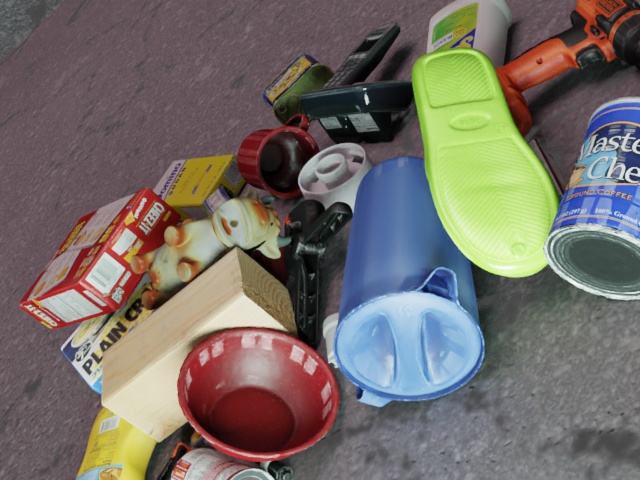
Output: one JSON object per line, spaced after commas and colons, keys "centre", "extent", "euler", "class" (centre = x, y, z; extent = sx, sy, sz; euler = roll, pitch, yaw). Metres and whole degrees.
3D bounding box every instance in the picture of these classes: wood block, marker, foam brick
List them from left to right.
{"centre": [-0.134, 0.115, 1.167], "extent": [0.206, 0.090, 0.090], "euler": [-38, 34, 16], "class": "wood block"}
{"centre": [-0.062, 0.220, 1.083], "extent": [0.020, 0.020, 0.121], "euler": [-53, 30, -11], "class": "marker"}
{"centre": [-0.071, 0.032, 1.288], "extent": [0.053, 0.051, 0.078], "euler": [-23, 37, 35], "class": "foam brick"}

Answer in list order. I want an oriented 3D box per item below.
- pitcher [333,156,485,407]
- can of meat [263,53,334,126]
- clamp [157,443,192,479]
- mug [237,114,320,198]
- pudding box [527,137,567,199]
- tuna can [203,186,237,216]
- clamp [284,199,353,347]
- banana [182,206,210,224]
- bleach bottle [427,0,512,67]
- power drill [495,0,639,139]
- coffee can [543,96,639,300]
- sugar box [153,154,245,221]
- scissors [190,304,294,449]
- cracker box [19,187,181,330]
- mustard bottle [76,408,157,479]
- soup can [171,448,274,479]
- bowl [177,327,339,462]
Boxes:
{"centre": [0.080, 0.034, 1.034], "extent": [0.149, 0.145, 0.242], "euler": [-20, 34, 19], "class": "pitcher"}
{"centre": [-0.029, -0.214, 1.525], "extent": [0.102, 0.057, 0.084], "euler": [-44, 28, 4], "class": "can of meat"}
{"centre": [-0.176, 0.294, 1.111], "extent": [0.120, 0.039, 0.171], "euler": [-39, 17, 44], "class": "clamp"}
{"centre": [-0.052, -0.114, 1.399], "extent": [0.117, 0.093, 0.082], "euler": [-63, 27, -6], "class": "mug"}
{"centre": [0.197, -0.038, 1.046], "extent": [0.090, 0.039, 0.113], "euler": [-34, 35, 17], "class": "pudding box"}
{"centre": [-0.110, -0.029, 1.375], "extent": [0.034, 0.086, 0.086], "euler": [-42, 30, 5], "class": "tuna can"}
{"centre": [-0.008, 0.001, 1.208], "extent": [0.210, 0.036, 0.165], "euler": [-108, 33, -63], "class": "clamp"}
{"centre": [-0.142, -0.007, 1.377], "extent": [0.037, 0.069, 0.198], "euler": [-48, 5, 5], "class": "banana"}
{"centre": [0.168, -0.180, 1.231], "extent": [0.103, 0.068, 0.250], "euler": [-23, 39, 32], "class": "bleach bottle"}
{"centre": [0.260, -0.177, 1.101], "extent": [0.188, 0.057, 0.184], "euler": [-31, 32, 8], "class": "power drill"}
{"centre": [0.258, -0.036, 0.899], "extent": [0.103, 0.102, 0.140], "euler": [-8, 48, 48], "class": "coffee can"}
{"centre": [-0.183, -0.075, 1.564], "extent": [0.177, 0.048, 0.093], "euler": [2, 55, 51], "class": "sugar box"}
{"centre": [-0.090, 0.158, 1.193], "extent": [0.096, 0.016, 0.201], "euler": [-39, 17, 41], "class": "scissors"}
{"centre": [-0.296, 0.029, 1.429], "extent": [0.214, 0.072, 0.164], "euler": [-18, 36, 53], "class": "cracker box"}
{"centre": [-0.237, 0.272, 1.202], "extent": [0.096, 0.058, 0.191], "euler": [-21, 38, 31], "class": "mustard bottle"}
{"centre": [-0.095, 0.246, 1.044], "extent": [0.102, 0.068, 0.068], "euler": [5, 57, 55], "class": "soup can"}
{"centre": [-0.064, 0.165, 1.064], "extent": [0.162, 0.162, 0.055], "euler": [-85, 5, -47], "class": "bowl"}
